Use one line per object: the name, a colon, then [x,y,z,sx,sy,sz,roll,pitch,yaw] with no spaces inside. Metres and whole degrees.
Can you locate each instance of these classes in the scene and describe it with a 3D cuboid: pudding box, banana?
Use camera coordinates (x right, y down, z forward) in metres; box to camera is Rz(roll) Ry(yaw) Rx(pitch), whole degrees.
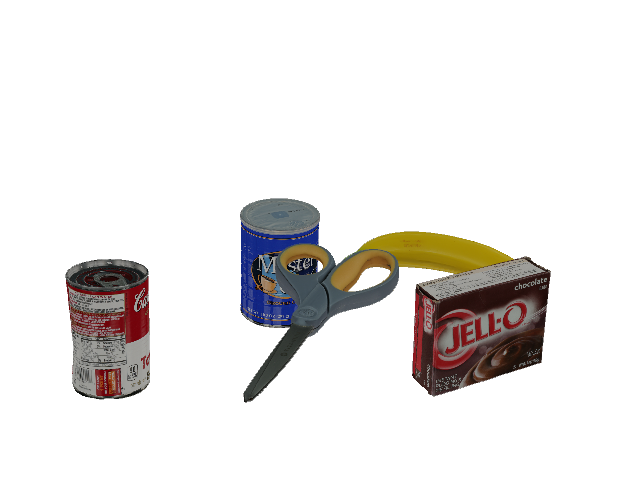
pudding box: [0.131,0.069,0.876,0.113,0.090,0.039,-14,31,-25]
banana: [0.125,0.022,1.080,0.198,0.037,0.069,7,43,11]

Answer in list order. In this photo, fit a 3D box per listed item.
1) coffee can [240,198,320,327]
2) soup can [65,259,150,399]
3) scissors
coffee can: [-0.054,0.028,1.394,0.103,0.140,0.103,1,25,-1]
soup can: [-0.178,0.075,0.901,0.068,0.102,0.068,2,18,-1]
scissors: [-0.021,0.044,0.709,0.096,0.016,0.201,19,31,31]
